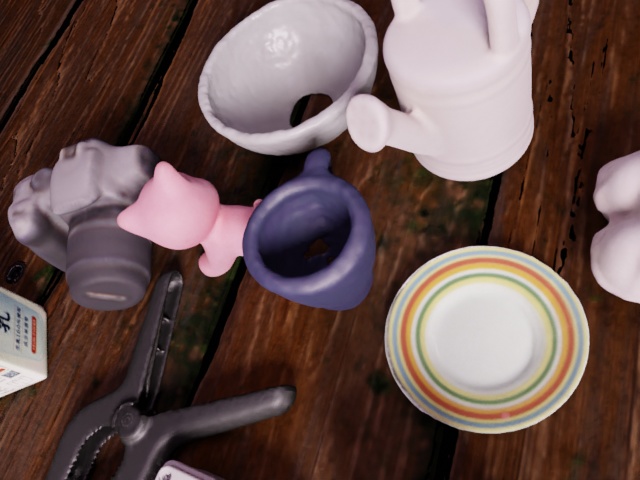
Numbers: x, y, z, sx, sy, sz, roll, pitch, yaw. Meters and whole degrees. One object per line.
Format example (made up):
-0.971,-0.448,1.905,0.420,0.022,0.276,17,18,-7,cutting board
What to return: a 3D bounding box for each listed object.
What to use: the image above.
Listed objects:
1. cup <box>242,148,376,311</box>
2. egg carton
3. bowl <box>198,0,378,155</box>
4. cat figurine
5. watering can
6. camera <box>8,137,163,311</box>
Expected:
0.004,0.002,0.423,0.091,0.095,0.118,-4,62,19,cup
0.247,-0.004,0.348,0.150,0.070,0.107,3,64,22,egg carton
-0.020,-0.137,0.519,0.167,0.075,0.167,-9,60,16,bowl
-0.087,-0.018,0.454,0.127,0.118,0.067,4,65,23,cat figurine
0.092,-0.127,0.399,0.100,0.194,0.173,14,69,27,watering can
-0.204,-0.009,0.504,0.143,0.101,0.136,-17,58,12,camera
